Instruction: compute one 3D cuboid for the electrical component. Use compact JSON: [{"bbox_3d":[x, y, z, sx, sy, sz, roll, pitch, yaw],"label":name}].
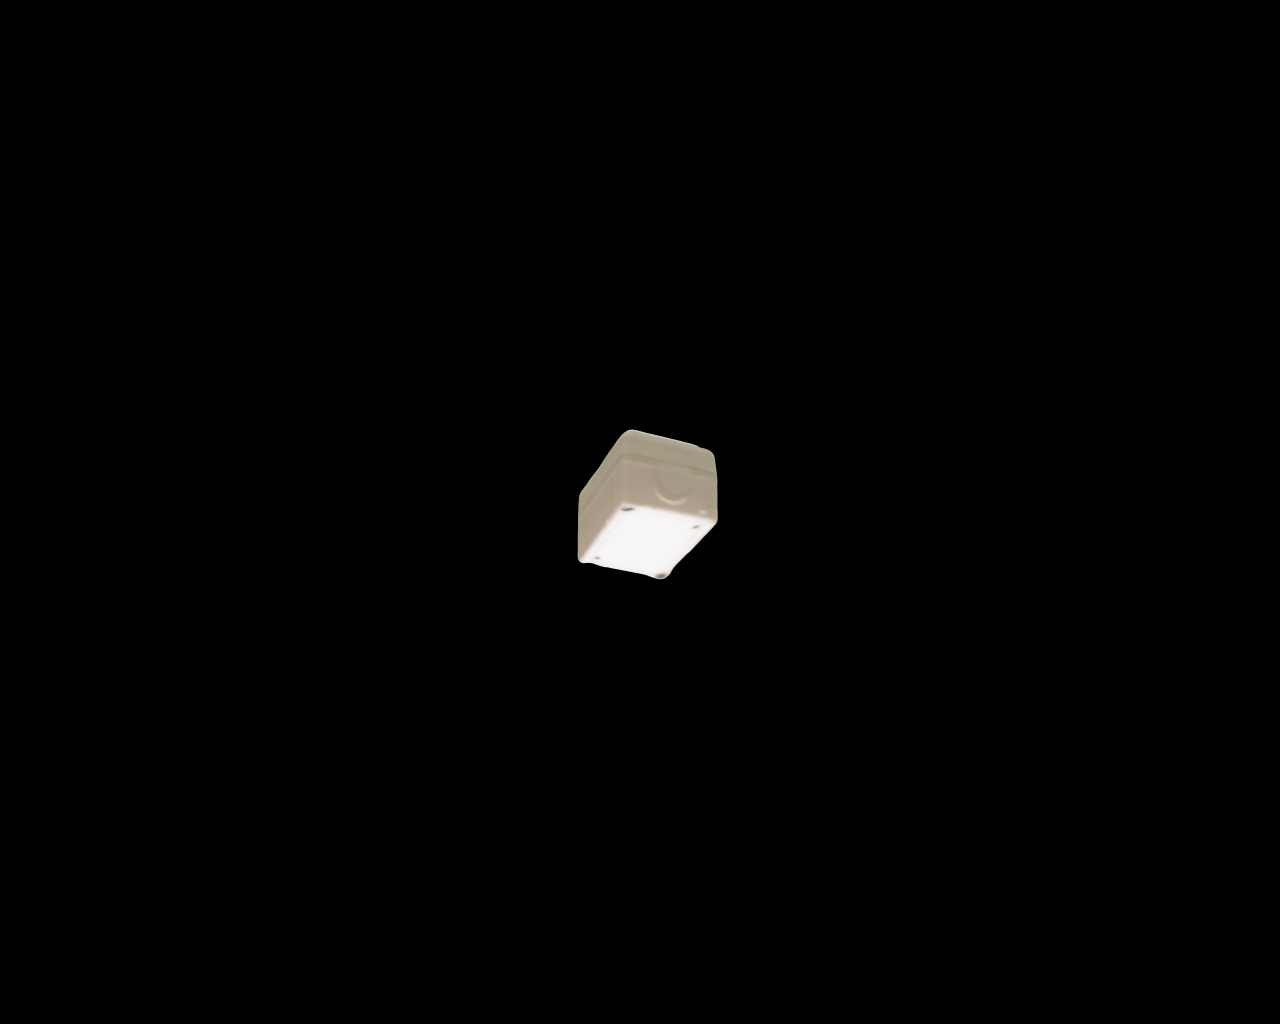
[{"bbox_3d":[0.001,-0.003,0.650,0.062,0.061,0.096,12,-33,-19],"label":"electrical component"}]
